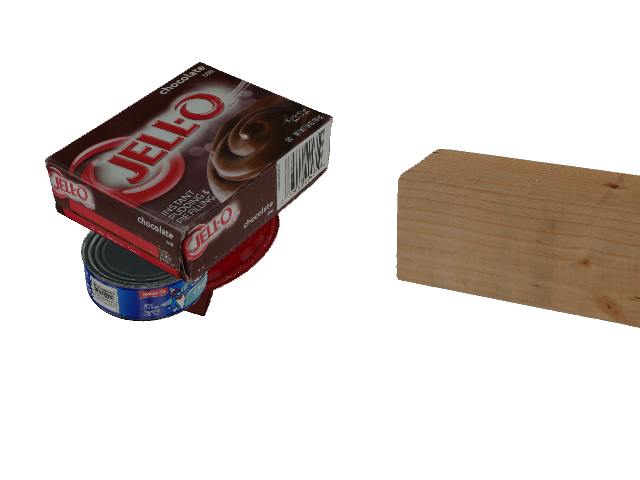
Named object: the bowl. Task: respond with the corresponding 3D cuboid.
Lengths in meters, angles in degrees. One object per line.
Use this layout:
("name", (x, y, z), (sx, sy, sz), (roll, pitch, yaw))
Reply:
("bowl", (-0.121, -0.019, 0.947), (0.162, 0.055, 0.162), (-12, 37, 9))

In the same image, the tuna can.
("tuna can", (-0.121, 0.017, 0.739), (0.086, 0.034, 0.086), (1, 37, -1))

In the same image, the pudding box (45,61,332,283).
("pudding box", (-0.062, -0.037, 0.524), (0.090, 0.039, 0.113), (26, 45, 27))

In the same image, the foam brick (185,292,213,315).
("foam brick", (-0.151, 0.038, 1.142), (0.078, 0.051, 0.053), (17, 29, -2))

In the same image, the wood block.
("wood block", (0.171, -0.007, 0.829), (0.206, 0.090, 0.090), (11, 24, 27))
